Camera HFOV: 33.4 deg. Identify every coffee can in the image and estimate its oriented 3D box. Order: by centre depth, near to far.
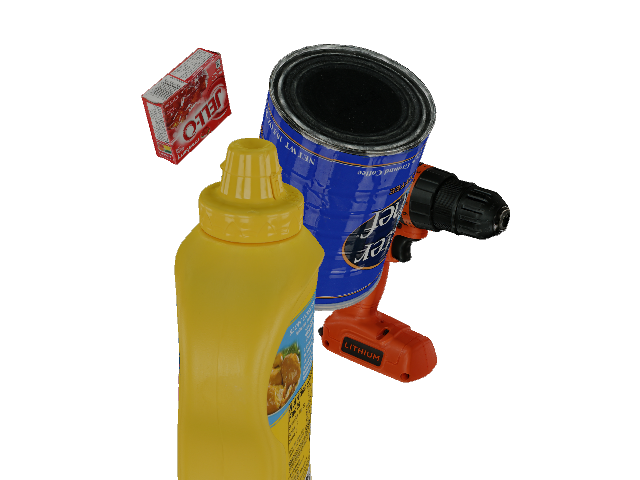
[{"bbox_3d":[0.006,-0.038,0.682,0.102,0.103,0.140,0,-43,-16],"label":"coffee can"}]

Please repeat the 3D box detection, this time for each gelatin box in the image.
[{"bbox_3d":[-0.124,-0.128,1.008,0.030,0.073,0.089,24,53,26],"label":"gelatin box"}]

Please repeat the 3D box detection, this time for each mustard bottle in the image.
[{"bbox_3d":[-0.029,0.051,0.441,0.058,0.192,0.096,8,24,11],"label":"mustard bottle"}]

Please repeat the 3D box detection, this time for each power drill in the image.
[{"bbox_3d":[0.069,0.022,0.910,0.185,0.188,0.057,20,26,36],"label":"power drill"}]
